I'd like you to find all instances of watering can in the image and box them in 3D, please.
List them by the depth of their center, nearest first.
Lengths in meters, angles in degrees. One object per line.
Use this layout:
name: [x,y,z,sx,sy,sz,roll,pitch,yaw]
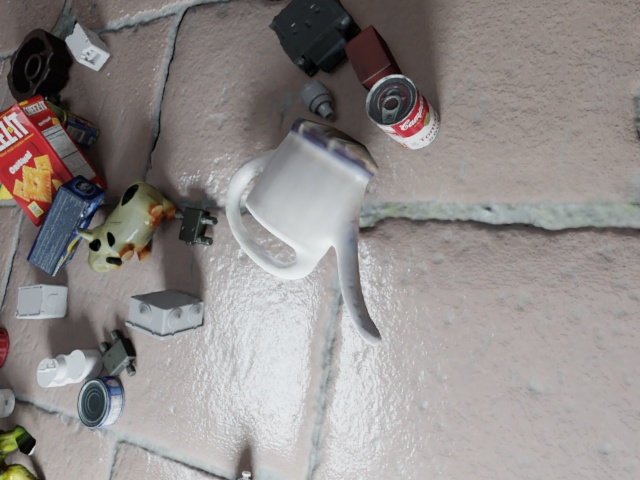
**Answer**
watering can: [0.002,-0.036,0.711,0.352,0.223,0.103,37,7,32]

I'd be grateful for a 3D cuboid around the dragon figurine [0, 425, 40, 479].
dragon figurine: [-0.651,0.411,0.969,0.240,0.415,0.122,-31,-16,29]
